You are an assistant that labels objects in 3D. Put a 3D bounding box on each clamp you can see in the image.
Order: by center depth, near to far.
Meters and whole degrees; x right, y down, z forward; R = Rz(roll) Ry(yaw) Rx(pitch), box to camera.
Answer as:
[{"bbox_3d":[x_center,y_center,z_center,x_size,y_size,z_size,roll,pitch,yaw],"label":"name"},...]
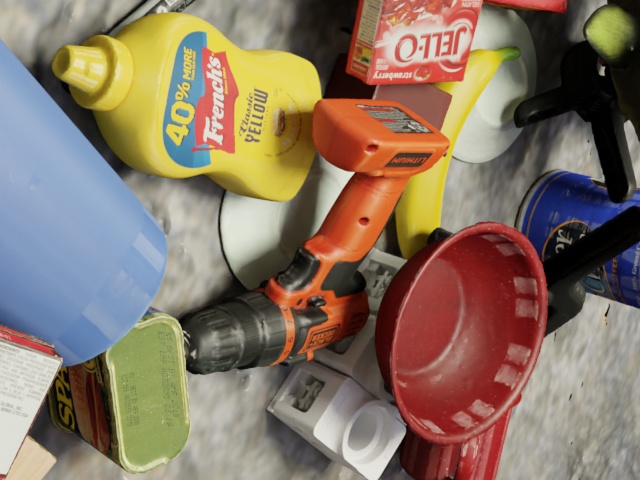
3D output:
[{"bbox_3d":[0.162,0.035,0.870,0.210,0.164,0.036,91,-3,-62],"label":"clamp"},{"bbox_3d":[0.238,-0.109,0.903,0.120,0.039,0.171,47,53,-8],"label":"clamp"}]

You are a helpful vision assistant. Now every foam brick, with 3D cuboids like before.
[{"bbox_3d":[0.047,-0.096,0.768,0.078,0.051,0.053,20,90,-43],"label":"foam brick"}]

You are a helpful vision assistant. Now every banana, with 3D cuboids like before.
[{"bbox_3d":[0.095,-0.066,0.819,0.069,0.037,0.198,19,98,-24],"label":"banana"}]

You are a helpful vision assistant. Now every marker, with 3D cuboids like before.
[{"bbox_3d":[-0.109,-0.128,0.643,0.121,0.020,0.020,-46,128,-22],"label":"marker"}]

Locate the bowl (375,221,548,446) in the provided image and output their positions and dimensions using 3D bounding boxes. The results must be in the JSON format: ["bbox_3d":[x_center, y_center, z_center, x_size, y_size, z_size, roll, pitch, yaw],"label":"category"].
[{"bbox_3d":[0.091,0.061,0.764,0.161,0.055,0.162,-13,110,-38],"label":"bowl"}]

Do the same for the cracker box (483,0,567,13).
[{"bbox_3d":[0.098,-0.254,0.753,0.213,0.072,0.164,-2,104,-40],"label":"cracker box"}]

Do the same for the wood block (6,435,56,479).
[{"bbox_3d":[-0.251,0.160,0.555,0.206,0.090,0.090,-52,130,-17],"label":"wood block"}]

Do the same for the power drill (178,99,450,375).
[{"bbox_3d":[-0.005,0.001,0.689,0.184,0.057,0.188,-11,135,-54],"label":"power drill"}]

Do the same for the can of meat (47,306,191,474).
[{"bbox_3d":[-0.124,0.081,0.647,0.057,0.084,0.102,-19,115,-37],"label":"can of meat"}]

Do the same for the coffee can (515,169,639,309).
[{"bbox_3d":[0.255,0.001,0.921,0.102,0.141,0.103,-14,112,-38],"label":"coffee can"}]

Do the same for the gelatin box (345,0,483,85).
[{"bbox_3d":[0.065,-0.141,0.703,0.089,0.030,0.073,-7,120,-37],"label":"gelatin box"}]

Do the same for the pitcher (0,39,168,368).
[{"bbox_3d":[-0.191,-0.030,0.530,0.149,0.145,0.242,-27,133,14],"label":"pitcher"}]

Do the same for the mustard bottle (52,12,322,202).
[{"bbox_3d":[-0.078,-0.083,0.637,0.191,0.058,0.096,11,90,-51],"label":"mustard bottle"}]

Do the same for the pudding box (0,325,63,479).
[{"bbox_3d":[-0.186,0.087,0.500,0.089,0.039,0.113,28,85,-40],"label":"pudding box"}]

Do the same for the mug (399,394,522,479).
[{"bbox_3d":[0.112,0.157,0.864,0.093,0.117,0.081,8,105,-5],"label":"mug"}]
